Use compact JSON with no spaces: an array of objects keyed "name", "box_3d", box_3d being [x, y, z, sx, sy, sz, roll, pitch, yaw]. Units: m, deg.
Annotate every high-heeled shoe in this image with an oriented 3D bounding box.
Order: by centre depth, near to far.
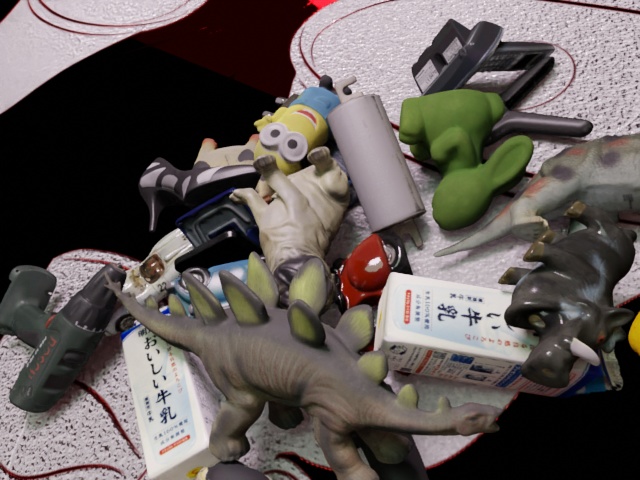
[{"name":"high-heeled shoe","box_3d":[-0.177,-0.097,0.793,0.249,0.086,0.145,-19,53,27]}]

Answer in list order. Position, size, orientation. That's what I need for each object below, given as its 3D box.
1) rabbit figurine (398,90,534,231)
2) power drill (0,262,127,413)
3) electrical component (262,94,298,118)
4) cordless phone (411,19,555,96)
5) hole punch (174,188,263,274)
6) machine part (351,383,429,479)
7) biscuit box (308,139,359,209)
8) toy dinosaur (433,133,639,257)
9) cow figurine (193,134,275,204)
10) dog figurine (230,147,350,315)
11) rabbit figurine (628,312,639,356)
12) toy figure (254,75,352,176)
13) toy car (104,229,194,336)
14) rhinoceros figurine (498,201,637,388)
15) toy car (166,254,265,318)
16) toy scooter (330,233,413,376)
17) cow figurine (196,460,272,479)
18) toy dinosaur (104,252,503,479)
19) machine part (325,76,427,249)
[{"name":"rabbit figurine","box_3d":[0.188,-0.096,0.699,0.159,0.121,0.170,-6,79,12]},{"name":"power drill","box_3d":[-0.376,0.107,0.765,0.208,0.086,0.232,25,87,34]},{"name":"electrical component","box_3d":[-0.043,-0.198,0.839,0.094,0.021,0.063,23,65,33]},{"name":"cordless phone","box_3d":[0.246,-0.256,0.806,0.184,0.146,0.089,-9,70,-27]},{"name":"hole punch","box_3d":[-0.125,0.004,0.728,0.142,0.115,0.092,-28,52,17]},{"name":"machine part","box_3d":[0.071,0.218,0.545,0.084,0.039,0.139,-25,47,-7]},{"name":"biscuit box","box_3d":[-0.006,-0.124,0.821,0.063,0.059,0.203,-34,49,-7]},{"name":"toy dinosaur","box_3d":[0.337,-0.061,0.601,0.405,0.131,0.192,0,42,28]},{"name":"cow figurine","box_3d":[-0.117,-0.095,0.830,0.195,0.085,0.127,4,58,29]},{"name":"dog figurine","box_3d":[-0.004,0.000,0.651,0.172,0.121,0.190,-14,70,-27]},{"name":"rabbit figurine","box_3d":[0.316,0.118,0.455,0.122,0.173,0.162,10,16,23]},{"name":"toy figure","box_3d":[-0.021,-0.153,0.757,0.082,0.089,0.180,18,53,25]},{"name":"toy car","box_3d":[-0.248,0.058,0.786,0.202,0.056,0.074,-39,50,-10]},{"name":"rhinoceros figurine","box_3d":[0.226,0.049,0.487,0.112,0.073,0.190,39,56,10]},{"name":"toy car","box_3d":[-0.107,0.087,0.684,0.162,0.109,0.103,-11,67,-1]},{"name":"toy scooter","box_3d":[0.053,0.079,0.635,0.135,0.075,0.184,-18,54,10]},{"name":"cow figurine","box_3d":[-0.042,0.270,0.512,0.168,0.098,0.068,17,56,32]},{"name":"toy dinosaur","box_3d":[-0.060,0.115,0.541,0.472,0.198,0.105,3,14,31]},{"name":"machine part","box_3d":[0.073,-0.098,0.704,0.079,0.079,0.243,-22,87,6]}]
